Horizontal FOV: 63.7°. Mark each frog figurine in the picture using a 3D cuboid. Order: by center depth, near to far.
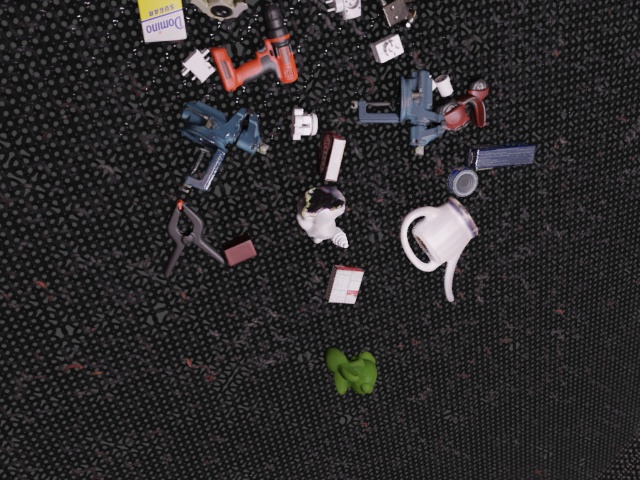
[{"bbox_3d":[0.004,-0.071,1.403,0.138,0.124,0.156,-32,155,-12],"label":"frog figurine"}]

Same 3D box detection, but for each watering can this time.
[{"bbox_3d":[0.378,0.018,1.544,0.224,0.105,0.342,-40,117,1],"label":"watering can"}]
